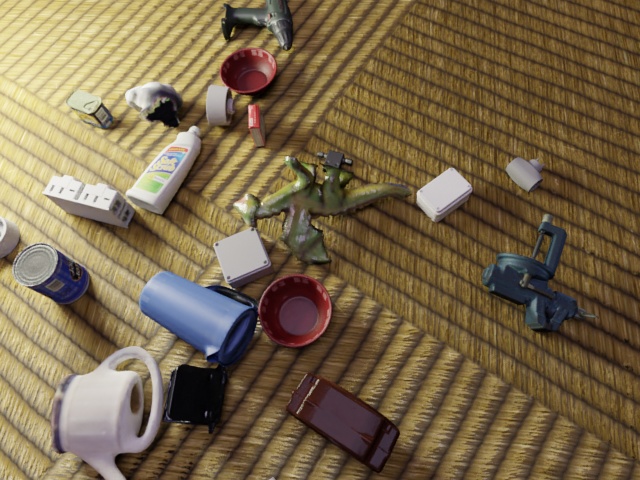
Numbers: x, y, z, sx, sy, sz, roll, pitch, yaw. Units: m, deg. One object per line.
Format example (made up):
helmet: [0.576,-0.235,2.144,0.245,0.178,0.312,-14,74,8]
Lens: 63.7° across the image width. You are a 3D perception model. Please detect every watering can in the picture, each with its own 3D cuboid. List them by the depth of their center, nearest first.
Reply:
watering can: [-0.431,0.391,1.034,0.224,0.102,0.354,-4,65,6]

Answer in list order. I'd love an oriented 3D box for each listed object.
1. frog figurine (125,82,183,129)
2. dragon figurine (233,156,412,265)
frog figurine: [-0.456,-0.389,1.404,0.138,0.120,0.162,-14,50,-36]
dragon figurine: [0.004,-0.061,1.213,0.410,0.122,0.243,14,88,-7]
